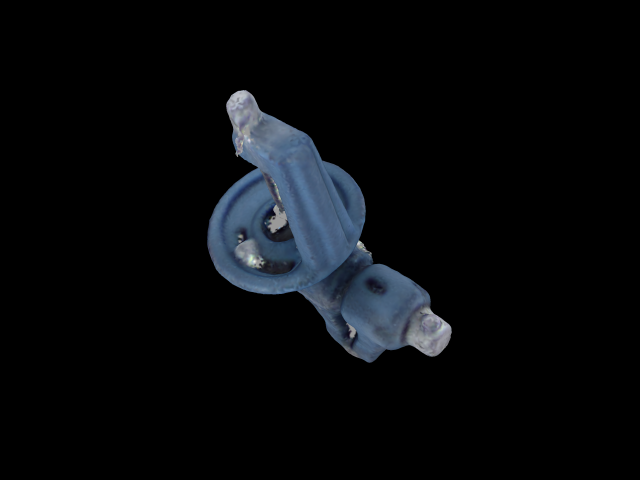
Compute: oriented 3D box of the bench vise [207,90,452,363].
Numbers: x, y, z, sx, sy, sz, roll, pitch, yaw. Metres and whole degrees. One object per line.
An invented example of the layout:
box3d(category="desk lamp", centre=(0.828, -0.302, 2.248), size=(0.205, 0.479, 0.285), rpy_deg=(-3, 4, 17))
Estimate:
box3d(category="bench vise", centre=(0.008, -0.009, 0.404), size=(0.207, 0.220, 0.121), rpy_deg=(19, 68, 9))
